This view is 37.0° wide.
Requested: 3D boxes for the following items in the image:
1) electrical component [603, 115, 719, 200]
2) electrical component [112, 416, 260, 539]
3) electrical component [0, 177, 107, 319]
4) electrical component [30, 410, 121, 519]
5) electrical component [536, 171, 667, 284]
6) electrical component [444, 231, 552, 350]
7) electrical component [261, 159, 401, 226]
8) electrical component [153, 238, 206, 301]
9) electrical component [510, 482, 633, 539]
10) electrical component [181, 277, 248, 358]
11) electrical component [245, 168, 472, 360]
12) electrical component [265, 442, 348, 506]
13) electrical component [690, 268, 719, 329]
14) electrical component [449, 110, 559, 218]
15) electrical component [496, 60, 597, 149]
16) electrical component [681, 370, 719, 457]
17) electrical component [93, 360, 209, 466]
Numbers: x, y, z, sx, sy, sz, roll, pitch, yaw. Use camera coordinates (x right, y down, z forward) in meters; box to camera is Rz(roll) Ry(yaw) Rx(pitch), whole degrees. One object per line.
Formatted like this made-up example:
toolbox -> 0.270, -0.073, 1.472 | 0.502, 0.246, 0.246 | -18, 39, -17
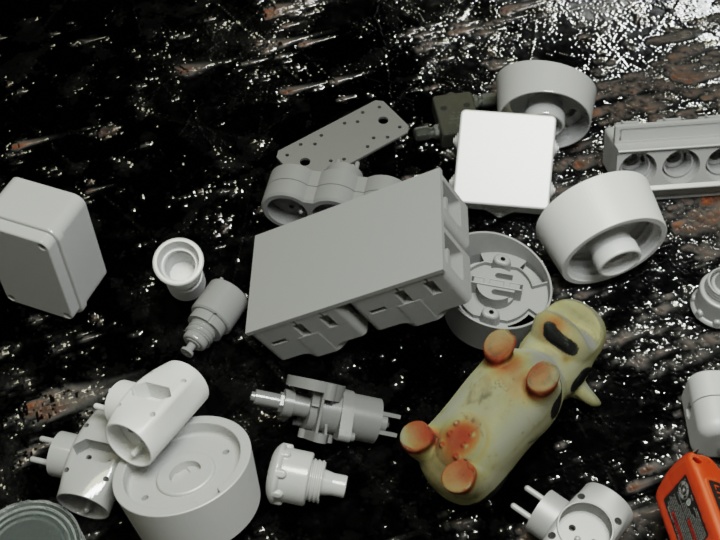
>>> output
electrical component -> 0.297, -0.110, 1.024 | 0.121, 0.078, 0.063 | -4, 31, -1
electrical component -> -0.129, 0.170, 0.827 | 0.108, 0.060, 0.108 | -10, 32, 6
electrical component -> -0.279, -0.017, 0.948 | 0.078, 0.113, 0.057 | 16, 52, 14
electrical component -> -0.224, 0.151, 0.862 | 0.079, 0.043, 0.077 | 11, 54, 9
electrical component -> 0.216, -0.030, 0.944 | 0.108, 0.108, 0.060 | -15, 60, -9
electrical component -> 0.117, 0.019, 0.935 | 0.099, 0.064, 0.099 | -1, 53, 2
electrical component -> -0.018, -0.077, 1.020 | 0.138, 0.052, 0.073 | 8, 54, 8
electrical component -> -0.158, 0.003, 0.957 | 0.044, 0.065, 0.044 | 0, 71, -1
electrical component -> 0.153, 0.193, 0.814 | 0.079, 0.044, 0.077 | 32, 60, 24
electrical component -> -0.131, 0.043, 0.941 | 0.040, 0.040, 0.078 | 22, 57, 18
electrical component -> 0.000, 0.000, 0.915 | 0.186, 0.060, 0.105 | -19, 49, 25
electrical component -> -0.041, 0.164, 0.845 | 0.062, 0.048, 0.048 | 11, 54, 2
electrical component -> 0.315, 0.017, 0.929 | 0.048, 0.062, 0.048 | -1, 53, 1
electrical component -> 0.136, -0.100, 1.013 | 0.100, 0.048, 0.099 | 5, 84, 7
electrical component -> 0.181, -0.165, 1.053 | 0.099, 0.099, 0.064 | 6, 60, 6
electrical component -> 0.312, 0.118, 0.859 | 0.095, 0.053, 0.059 | 0, 53, 2
electrical component -> -0.172, 0.107, 0.839 | 0.079, 0.043, 0.077 | 9, 38, 28
